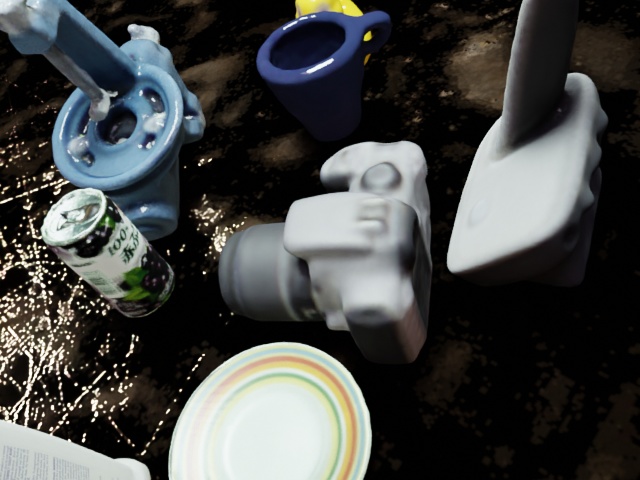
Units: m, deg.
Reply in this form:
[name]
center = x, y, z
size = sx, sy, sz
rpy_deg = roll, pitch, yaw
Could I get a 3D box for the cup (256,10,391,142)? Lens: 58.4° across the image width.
[cup]
center = 0.014, -0.141, 0.501
size = 0.118, 0.095, 0.091
rpy_deg = -26, 49, 0

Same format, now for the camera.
[camera]
center = 0.004, 0.001, 0.392
size = 0.136, 0.101, 0.143
rpy_deg = -3, 53, 19

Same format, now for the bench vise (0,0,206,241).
[bench vise]
center = -0.186, -0.131, 0.487
size = 0.121, 0.220, 0.207
rpy_deg = -26, 49, 0

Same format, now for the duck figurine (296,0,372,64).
[duck figurine]
center = 0.007, -0.214, 0.566
size = 0.077, 0.086, 0.104
rpy_deg = 7, 57, 26

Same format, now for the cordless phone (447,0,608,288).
[cordless phone]
center = 0.122, -0.068, 0.344
size = 0.094, 0.185, 0.148
rpy_deg = 5, 56, 24
